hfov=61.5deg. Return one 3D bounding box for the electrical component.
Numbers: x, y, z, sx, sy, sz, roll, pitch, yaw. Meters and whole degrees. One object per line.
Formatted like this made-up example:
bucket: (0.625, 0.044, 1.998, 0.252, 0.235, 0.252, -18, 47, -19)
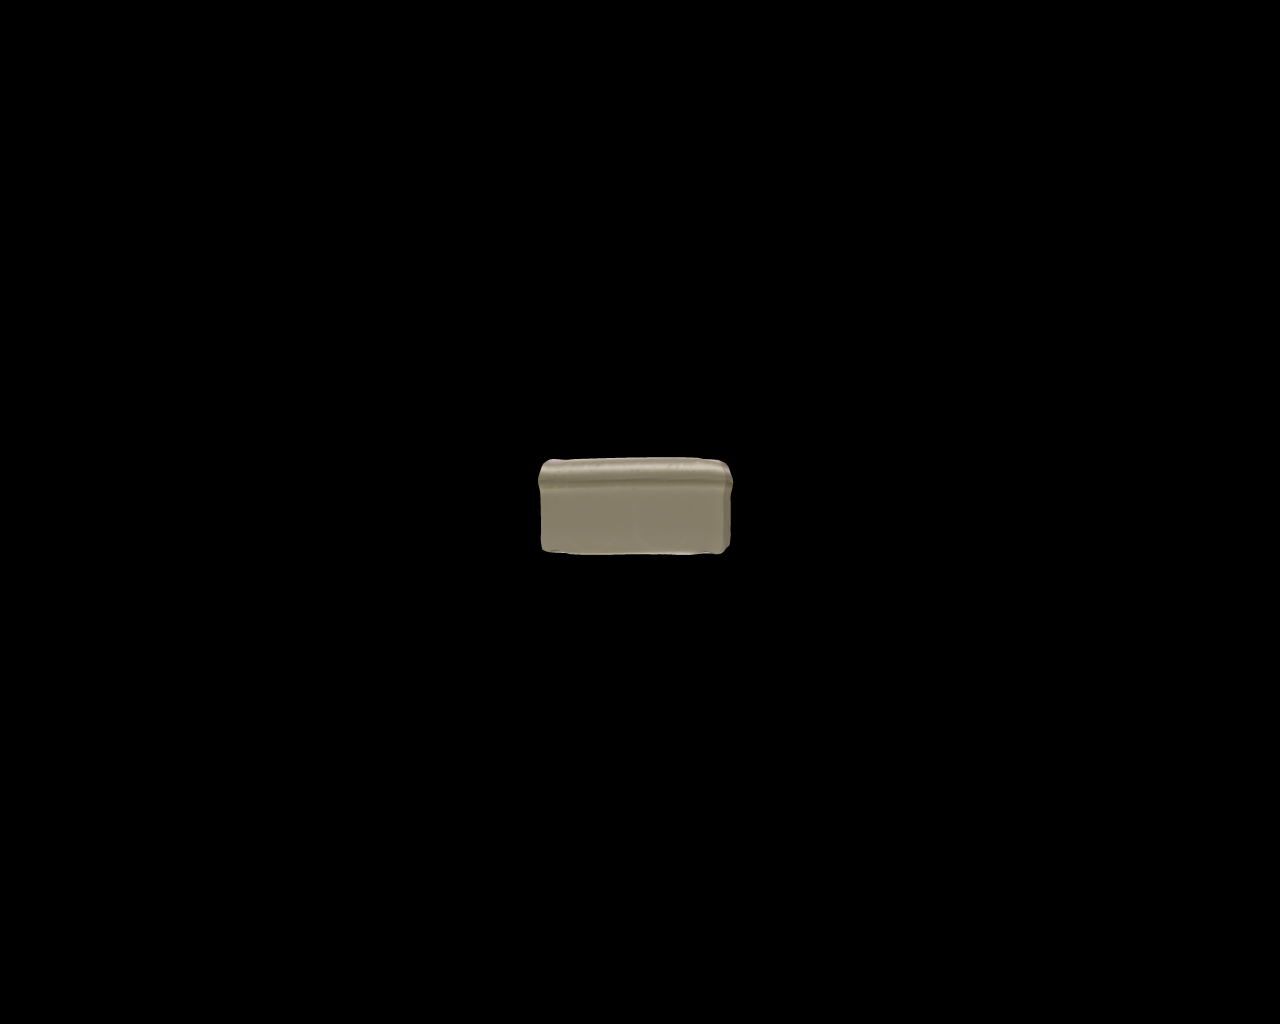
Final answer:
electrical component: (0.001, -0.003, 0.650, 0.109, 0.056, 0.109, 0, 0, 8)
